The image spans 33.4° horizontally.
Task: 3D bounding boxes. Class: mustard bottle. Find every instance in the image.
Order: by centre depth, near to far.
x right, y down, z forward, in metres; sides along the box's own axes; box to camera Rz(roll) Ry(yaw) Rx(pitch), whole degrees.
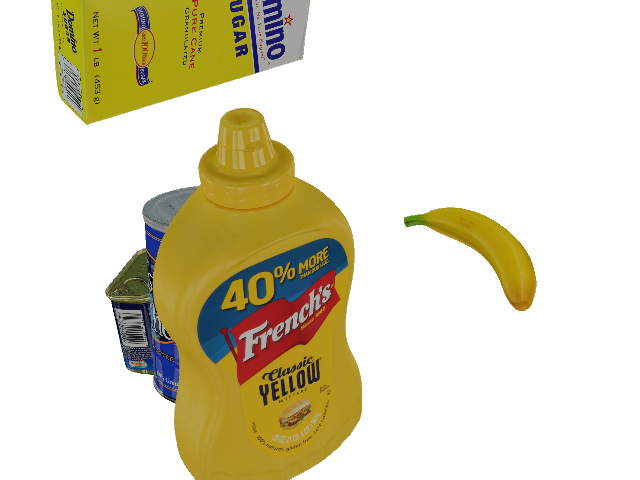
[{"bbox_3d":[-0.028,0.027,0.495,0.096,0.192,0.058,-21,39,-24],"label":"mustard bottle"}]

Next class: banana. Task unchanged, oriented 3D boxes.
[{"bbox_3d":[0.169,0.011,1.097,0.069,0.037,0.198,-35,39,-13],"label":"banana"}]

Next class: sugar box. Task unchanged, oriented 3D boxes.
[{"bbox_3d":[-0.085,-0.144,0.689,0.175,0.093,0.048,-22,47,-31],"label":"sugar box"}]

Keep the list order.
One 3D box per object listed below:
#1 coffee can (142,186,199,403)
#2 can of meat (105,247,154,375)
[{"bbox_3d":[-0.077,0.040,0.796,0.103,0.140,0.103,0,20,0],"label":"coffee can"},{"bbox_3d":[-0.154,0.065,1.001,0.057,0.084,0.102,1,27,14],"label":"can of meat"}]
